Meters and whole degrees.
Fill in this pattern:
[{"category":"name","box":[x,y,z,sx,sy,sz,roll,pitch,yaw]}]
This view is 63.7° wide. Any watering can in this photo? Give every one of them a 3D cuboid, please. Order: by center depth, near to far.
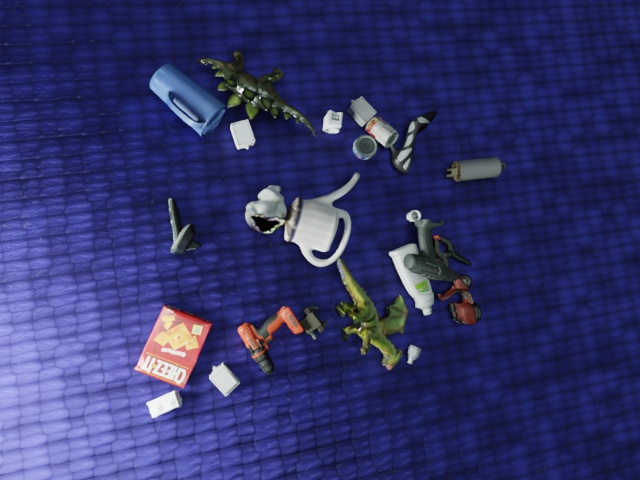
[{"category":"watering can","box":[0.005,-0.088,1.748,0.224,0.103,0.350,16,83,-10]}]

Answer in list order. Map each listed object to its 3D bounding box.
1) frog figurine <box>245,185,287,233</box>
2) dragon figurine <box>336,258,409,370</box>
[{"category":"frog figurine","box":[-0.180,-0.107,1.730,0.137,0.119,0.163,-2,49,-4]},{"category":"dragon figurine","box":[0.193,0.249,1.770,0.244,0.121,0.411,-7,87,-30]}]
